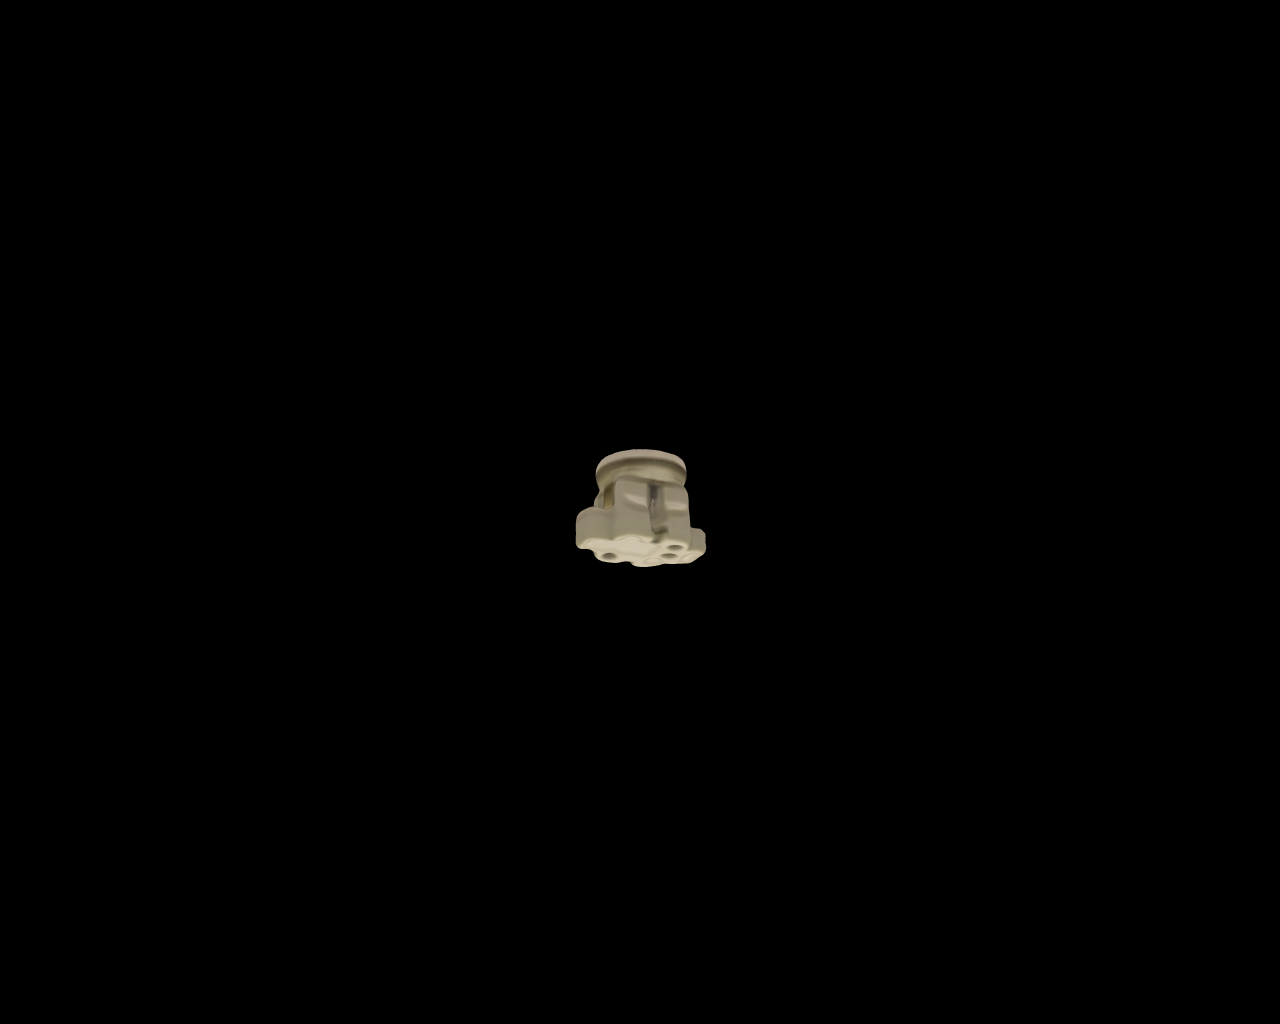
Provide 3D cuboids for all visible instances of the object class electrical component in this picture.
[{"bbox_3d":[0.001,-0.003,0.650,0.078,0.057,0.058,9,-24,-22],"label":"electrical component"}]
